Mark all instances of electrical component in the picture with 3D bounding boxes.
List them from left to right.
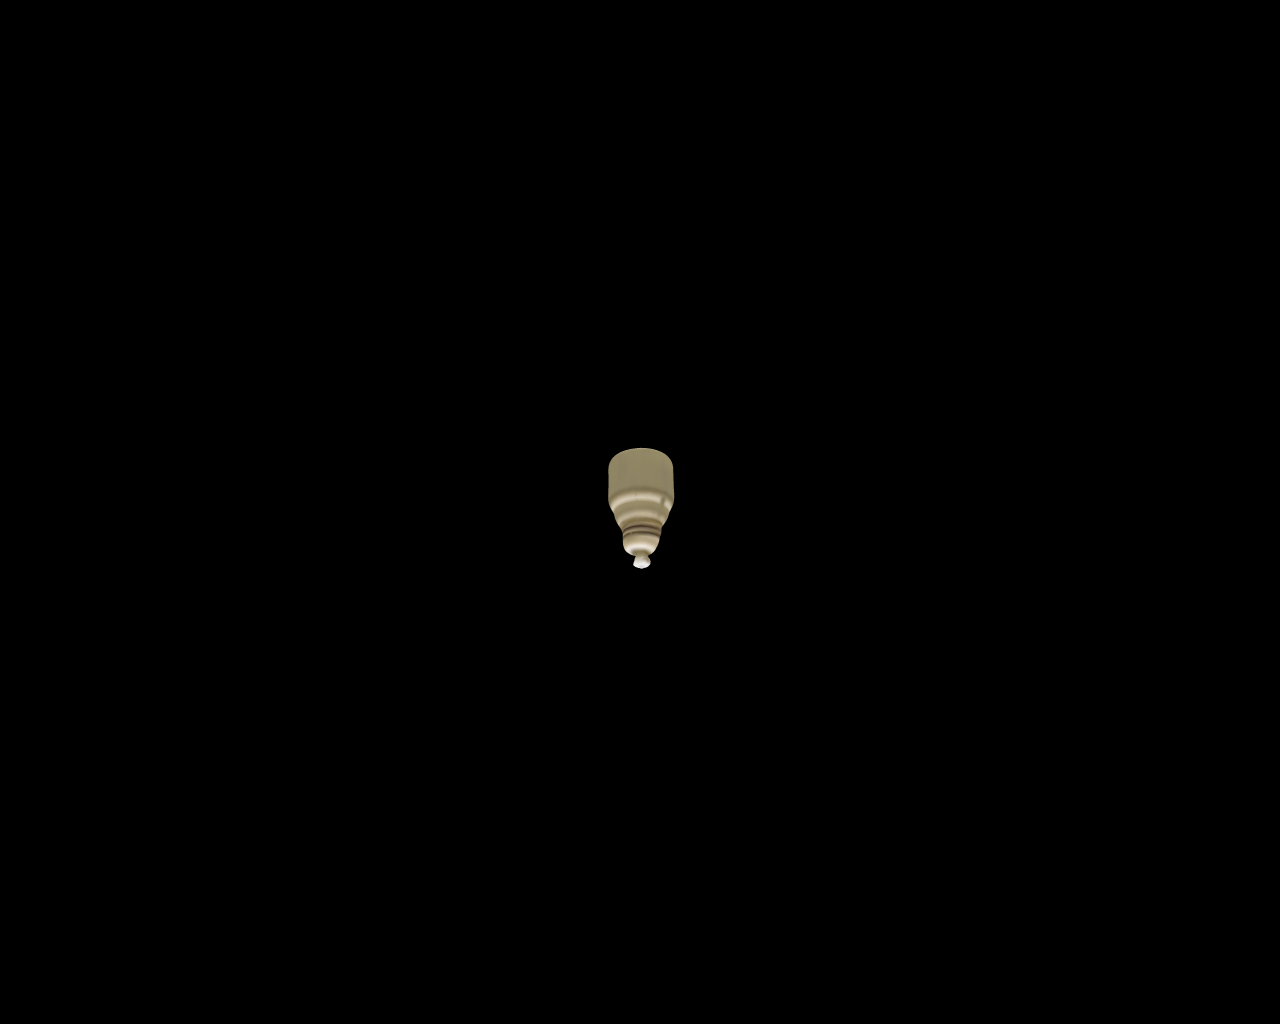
[{"bbox_3d":[0.001,-0.003,0.650,0.040,0.078,0.040,0,-27,0],"label":"electrical component"}]
